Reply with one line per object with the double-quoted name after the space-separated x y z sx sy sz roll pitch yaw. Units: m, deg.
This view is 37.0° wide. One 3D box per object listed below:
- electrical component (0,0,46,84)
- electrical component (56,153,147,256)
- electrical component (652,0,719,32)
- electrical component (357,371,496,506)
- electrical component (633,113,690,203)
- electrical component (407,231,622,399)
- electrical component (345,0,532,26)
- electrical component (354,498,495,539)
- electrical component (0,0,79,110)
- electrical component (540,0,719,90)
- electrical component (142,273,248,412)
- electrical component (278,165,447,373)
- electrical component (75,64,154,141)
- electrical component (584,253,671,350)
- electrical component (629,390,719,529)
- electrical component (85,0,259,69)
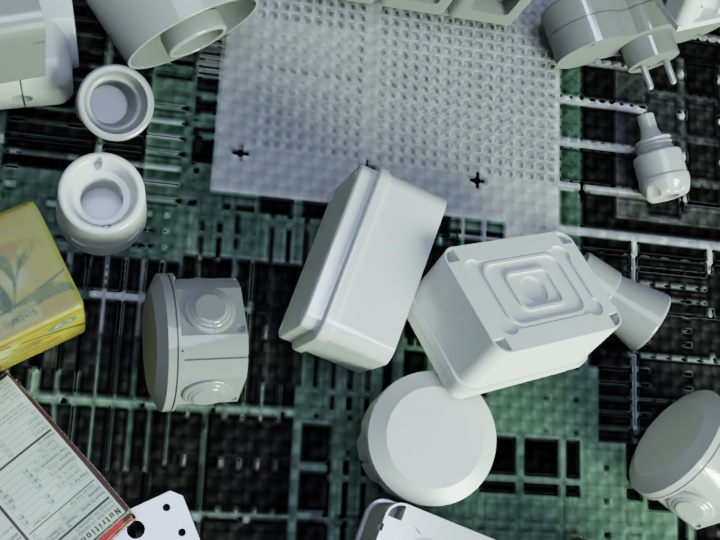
-0.214 -0.162 0.586 0.057 0.078 0.113 -14 82 -19 "electrical component"
-0.156 -0.040 0.649 0.055 0.047 0.055 3 78 -13 "electrical component"
0.225 -0.259 0.742 0.105 0.060 0.186 -15 58 -16 "electrical component"
0.039 0.104 0.663 0.080 0.051 0.080 3 77 -13 "electrical component"
0.207 -0.080 0.751 0.035 0.035 0.061 -10 79 -15 "electrical component"
0.093 0.027 0.664 0.113 0.057 0.078 -9 60 -37 "electrical component"
0.043 -0.226 0.728 0.150 0.062 0.089 6 77 -12 "electrical component"
0.048 0.191 0.644 0.113 0.057 0.078 24 74 -8 "electrical component"
-0.206 -0.150 0.656 0.059 0.054 0.095 -8 80 -15 "electrical component"
0.202 -0.163 0.758 0.138 0.052 0.073 -16 82 -16 "electrical component"
-0.098 0.041 0.629 0.051 0.080 0.080 -1 79 -19 "electrical component"
0.000 0.000 0.662 0.057 0.078 0.113 24 74 -11 "electrical component"
-0.152 -0.100 0.652 0.044 0.065 0.044 -3 98 -20 "electrical component"
0.168 0.018 0.718 0.065 0.044 0.044 33 73 0 "electrical component"
0.216 0.121 0.688 0.051 0.080 0.080 38 72 -9 "electrical component"
-0.115 -0.167 0.662 0.099 0.099 0.064 -28 92 -17 "electrical component"
